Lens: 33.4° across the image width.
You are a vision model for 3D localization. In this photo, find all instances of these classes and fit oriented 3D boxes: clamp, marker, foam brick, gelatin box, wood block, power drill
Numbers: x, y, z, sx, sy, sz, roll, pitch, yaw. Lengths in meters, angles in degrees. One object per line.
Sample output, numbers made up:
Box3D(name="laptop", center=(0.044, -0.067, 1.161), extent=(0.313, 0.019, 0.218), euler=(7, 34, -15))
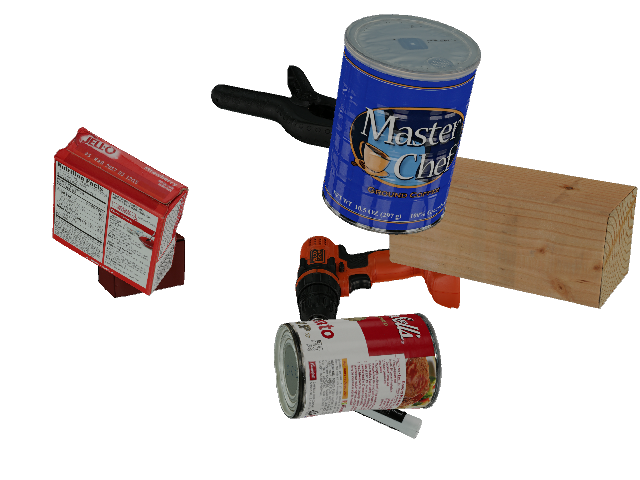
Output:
Box3D(name="clamp", center=(-0.029, -0.133, 1.092), extent=(0.120, 0.039, 0.172), euler=(-21, 38, -28))
Box3D(name="marker", center=(0.036, 0.151, 0.994), extent=(0.121, 0.020, 0.020), euler=(22, 6, 15))
Box3D(name="foam brick", center=(-0.183, 0.020, 1.086), extent=(0.078, 0.051, 0.053), euler=(-10, 21, -28))
Box3D(name="gelatin box", center=(-0.121, -0.016, 0.634), extent=(0.073, 0.030, 0.089), euler=(30, -36, 6))
Box3D(name="wood block", center=(0.176, -0.015, 0.993), extent=(0.206, 0.090, 0.090), euler=(12, 26, 29))
Box3D(name="power drill", center=(0.064, 0.046, 1.234), extent=(0.187, 0.057, 0.184), euler=(-2, 29, 1))

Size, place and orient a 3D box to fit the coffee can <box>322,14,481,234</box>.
Box3D(name="coffee can", center=(0.060, -0.091, 0.831), extent=(0.102, 0.140, 0.103), euler=(6, 34, -4))

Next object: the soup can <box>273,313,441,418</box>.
Box3D(name="soup can", center=(0.024, 0.088, 0.747), extent=(0.102, 0.068, 0.069), euler=(-2, 1, -17))
